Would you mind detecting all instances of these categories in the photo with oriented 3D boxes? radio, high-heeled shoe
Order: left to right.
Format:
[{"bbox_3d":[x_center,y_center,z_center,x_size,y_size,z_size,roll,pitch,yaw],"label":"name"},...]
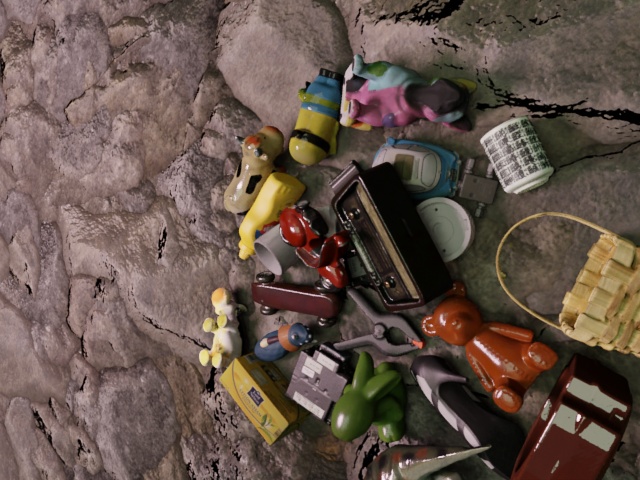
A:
[{"bbox_3d":[0.113,0.000,0.887,0.229,0.073,0.131,64,154,4],"label":"radio"},{"bbox_3d":[0.244,0.303,0.903,0.248,0.086,0.145,61,153,-5],"label":"high-heeled shoe"}]

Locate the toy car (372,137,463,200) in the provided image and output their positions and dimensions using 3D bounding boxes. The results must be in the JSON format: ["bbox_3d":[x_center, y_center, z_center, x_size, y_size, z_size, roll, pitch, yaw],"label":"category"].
[{"bbox_3d":[0.153,-0.117,0.915,0.162,0.103,0.109,12,98,31],"label":"toy car"}]

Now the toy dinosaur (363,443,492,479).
[{"bbox_3d":[0.125,0.435,0.921,0.192,0.131,0.404,42,107,40],"label":"toy dinosaur"}]

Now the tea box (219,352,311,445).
[{"bbox_3d":[-0.108,0.310,1.076,0.170,0.098,0.068,47,111,22],"label":"tea box"}]

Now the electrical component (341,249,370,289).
[{"bbox_3d":[0.101,0.041,0.979,0.119,0.047,0.074,-14,85,31],"label":"electrical component"}]

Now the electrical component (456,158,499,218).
[{"bbox_3d":[0.257,-0.085,0.886,0.063,0.021,0.094,12,99,-2],"label":"electrical component"}]

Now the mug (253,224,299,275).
[{"bbox_3d":[-0.061,0.013,1.046,0.107,0.109,0.081,-40,57,-22],"label":"mug"}]

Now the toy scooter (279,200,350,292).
[{"bbox_3d":[-0.002,-0.003,0.937,0.184,0.075,0.135,54,154,15],"label":"toy scooter"}]

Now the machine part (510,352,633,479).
[{"bbox_3d":[0.352,0.273,0.754,0.087,0.201,0.201,26,103,24],"label":"machine part"}]

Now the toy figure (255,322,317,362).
[{"bbox_3d":[-0.070,0.198,1.061,0.154,0.064,0.058,-33,77,38],"label":"toy figure"}]

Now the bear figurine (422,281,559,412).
[{"bbox_3d":[0.257,0.158,0.850,0.196,0.132,0.120,40,97,17],"label":"bear figurine"}]

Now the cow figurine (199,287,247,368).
[{"bbox_3d":[-0.192,0.188,1.133,0.068,0.098,0.167,-8,68,35],"label":"cow figurine"}]

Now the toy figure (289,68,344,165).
[{"bbox_3d":[-0.007,-0.231,1.010,0.082,0.089,0.180,26,106,34],"label":"toy figure"}]

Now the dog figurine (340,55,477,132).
[{"bbox_3d":[0.151,-0.237,0.920,0.219,0.191,0.108,7,92,-5],"label":"dog figurine"}]

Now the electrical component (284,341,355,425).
[{"bbox_3d":[0.008,0.267,1.032,0.115,0.058,0.134,29,104,24],"label":"electrical component"}]

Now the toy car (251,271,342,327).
[{"bbox_3d":[-0.048,0.113,1.062,0.202,0.053,0.089,6,114,31],"label":"toy car"}]

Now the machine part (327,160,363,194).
[{"bbox_3d":[0.074,-0.076,0.998,0.084,0.039,0.139,-36,73,20],"label":"machine part"}]

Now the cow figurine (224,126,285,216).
[{"bbox_3d":[-0.131,-0.137,1.062,0.086,0.127,0.194,37,111,20],"label":"cow figurine"}]

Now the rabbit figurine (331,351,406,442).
[{"bbox_3d":[0.087,0.282,0.921,0.121,0.170,0.159,25,104,26],"label":"rabbit figurine"}]
